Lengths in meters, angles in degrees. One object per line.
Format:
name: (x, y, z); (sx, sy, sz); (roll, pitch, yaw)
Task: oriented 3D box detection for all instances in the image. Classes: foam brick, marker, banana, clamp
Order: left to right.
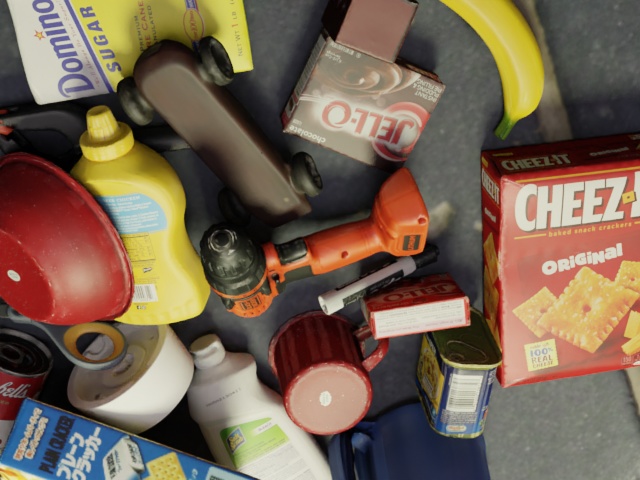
clamp: (-0.184, -0.074, 0.882); (0.171, 0.039, 0.120); (30, 102, -28)
foam brick: (0.038, -0.180, 0.841); (0.051, 0.078, 0.053); (18, 110, -15)
marker: (0.055, 0.033, 0.960); (0.121, 0.020, 0.020); (-25, 118, -16)
banana: (0.135, -0.171, 0.881); (0.069, 0.037, 0.197); (-33, 116, 7)

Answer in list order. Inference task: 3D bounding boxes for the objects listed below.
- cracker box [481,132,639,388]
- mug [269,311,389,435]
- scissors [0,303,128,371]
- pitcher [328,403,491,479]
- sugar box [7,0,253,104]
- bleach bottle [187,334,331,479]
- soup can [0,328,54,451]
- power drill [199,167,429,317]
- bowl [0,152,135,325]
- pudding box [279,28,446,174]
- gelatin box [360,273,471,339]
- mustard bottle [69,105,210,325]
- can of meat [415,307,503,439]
cracker box: (0.234, 0.020, 0.969); (0.164, 0.072, 0.214); (-7, 116, -5)
mug: (0.013, 0.118, 0.979); (0.117, 0.081, 0.093); (-30, 116, 7)
scissors: (-0.251, 0.078, 0.925); (0.201, 0.096, 0.016); (-10, 149, -6)
pitcher: (0.095, 0.268, 0.974); (0.149, 0.243, 0.145); (-12, 119, 5)
sugar box: (-0.147, -0.167, 0.837); (0.176, 0.048, 0.093); (-11, 117, -4)
bleach bottle: (-0.050, 0.194, 1.018); (0.102, 0.068, 0.251); (-29, 113, -8)
soup can: (-0.288, 0.139, 0.953); (0.068, 0.068, 0.102); (21, 112, -17)
power drill: (-0.006, 0.001, 0.885); (0.187, 0.184, 0.057); (-19, 76, -3)
bowl: (-0.226, 0.013, 0.855); (0.162, 0.055, 0.162); (25, 136, 26)
pudding box: (0.035, -0.115, 0.892); (0.113, 0.039, 0.090); (20, 113, -16)
gelatin box: (0.084, 0.058, 0.963); (0.089, 0.073, 0.030); (-9, 106, -4)
mustard bottle: (-0.154, -0.020, 0.860); (0.096, 0.058, 0.191); (0, 126, 15)
can of meat: (0.125, 0.121, 0.987); (0.057, 0.102, 0.084); (3, 117, -9)
